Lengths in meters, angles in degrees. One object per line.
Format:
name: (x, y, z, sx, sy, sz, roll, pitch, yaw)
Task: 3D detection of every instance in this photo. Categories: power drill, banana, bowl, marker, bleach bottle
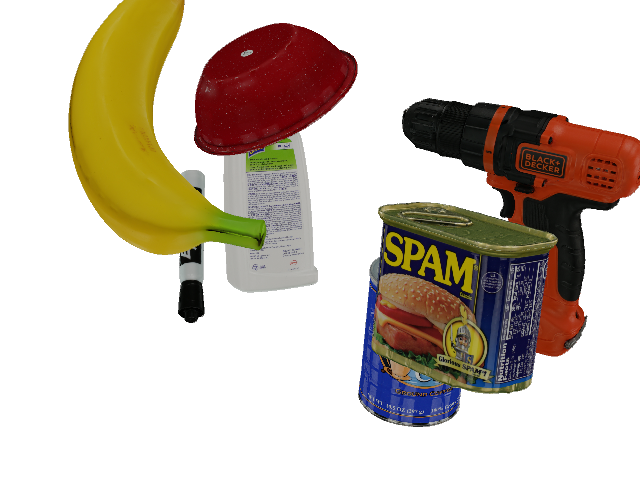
power drill: (0.145, -0.012, 0.823, 0.185, 0.188, 0.057, 16, 33, 25)
banana: (-0.080, -0.056, 0.484, 0.069, 0.037, 0.198, -5, 46, -17)
bowl: (-0.051, -0.144, 0.941, 0.162, 0.055, 0.162, -21, 31, 13)
marker: (-0.093, 0.004, 0.774, 0.020, 0.121, 0.020, -2, -30, -2)
bleach bottle: (-0.053, -0.074, 1.144, 0.102, 0.251, 0.068, -7, 17, -25)

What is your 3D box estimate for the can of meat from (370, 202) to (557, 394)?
can of meat: (0.075, 0.030, 0.592, 0.057, 0.084, 0.102, -7, 18, -39)

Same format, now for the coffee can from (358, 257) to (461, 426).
coffee can: (0.093, 0.094, 1.039, 0.103, 0.140, 0.103, 3, 24, -2)
